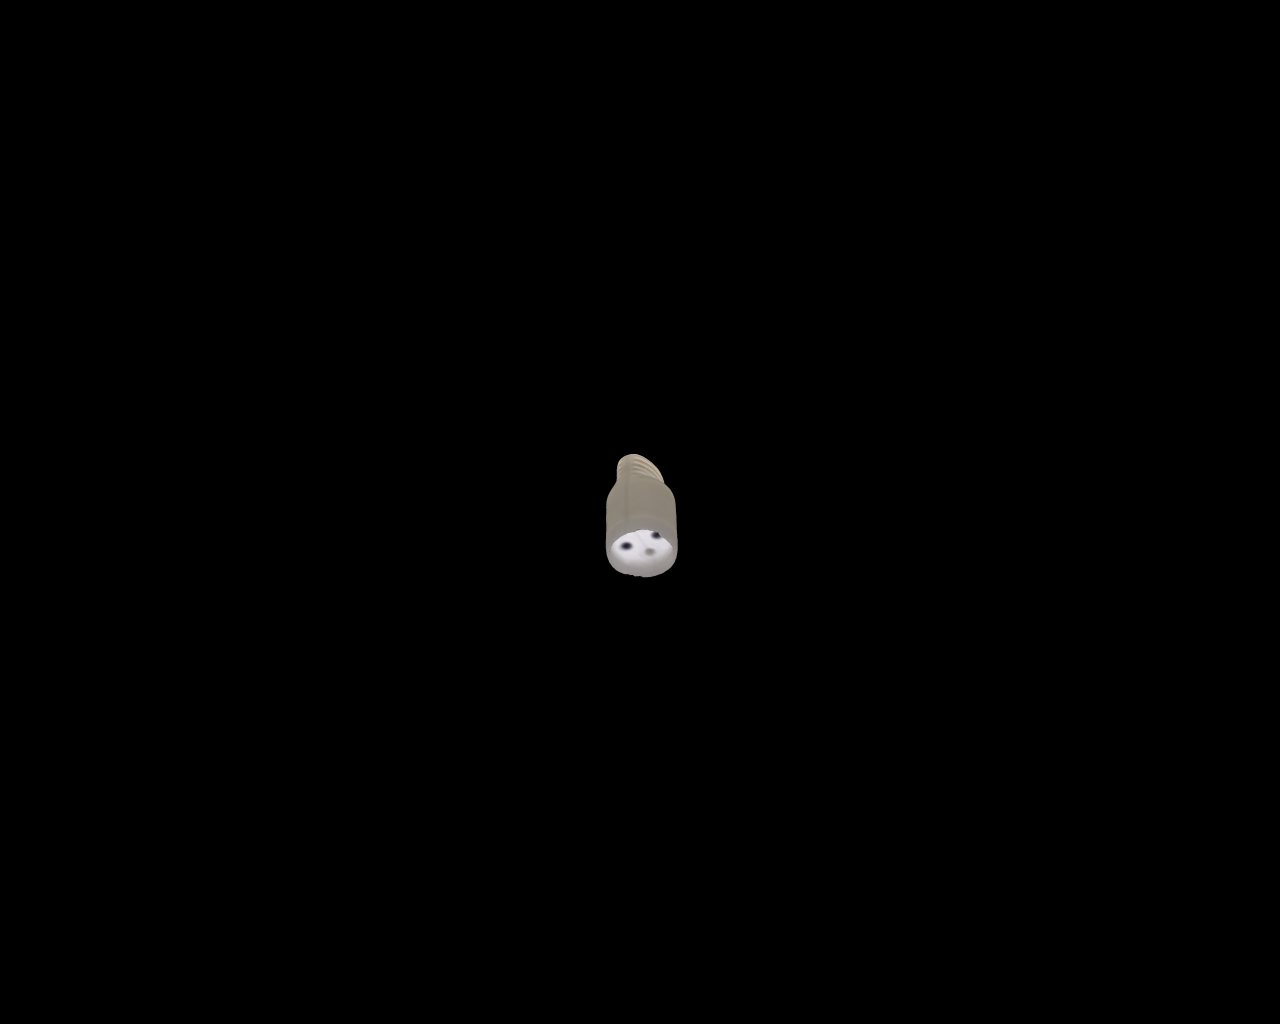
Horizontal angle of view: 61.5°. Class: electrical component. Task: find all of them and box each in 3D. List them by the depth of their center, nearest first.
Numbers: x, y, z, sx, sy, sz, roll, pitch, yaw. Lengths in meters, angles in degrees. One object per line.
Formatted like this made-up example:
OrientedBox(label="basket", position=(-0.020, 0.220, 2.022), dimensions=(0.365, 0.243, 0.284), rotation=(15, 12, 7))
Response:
OrientedBox(label="electrical component", position=(0.001, -0.003, 0.650), dimensions=(0.043, 0.043, 0.081), rotation=(0, 45, 0))
